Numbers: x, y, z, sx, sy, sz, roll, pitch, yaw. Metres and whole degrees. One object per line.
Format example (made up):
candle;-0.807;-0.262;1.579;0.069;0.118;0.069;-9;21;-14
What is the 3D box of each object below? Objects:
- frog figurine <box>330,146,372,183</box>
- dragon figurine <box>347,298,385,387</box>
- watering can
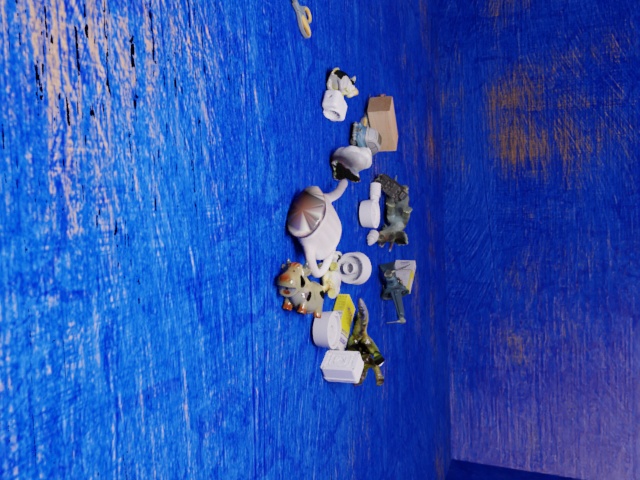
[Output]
frog figurine;0.113;-0.265;1.656;0.136;0.121;0.162;-17;28;54
dragon figurine;0.131;0.329;1.717;0.122;0.404;0.246;-4;19;-5
watering can;0.004;-0.072;1.433;0.104;0.355;0.220;-1;-30;24
